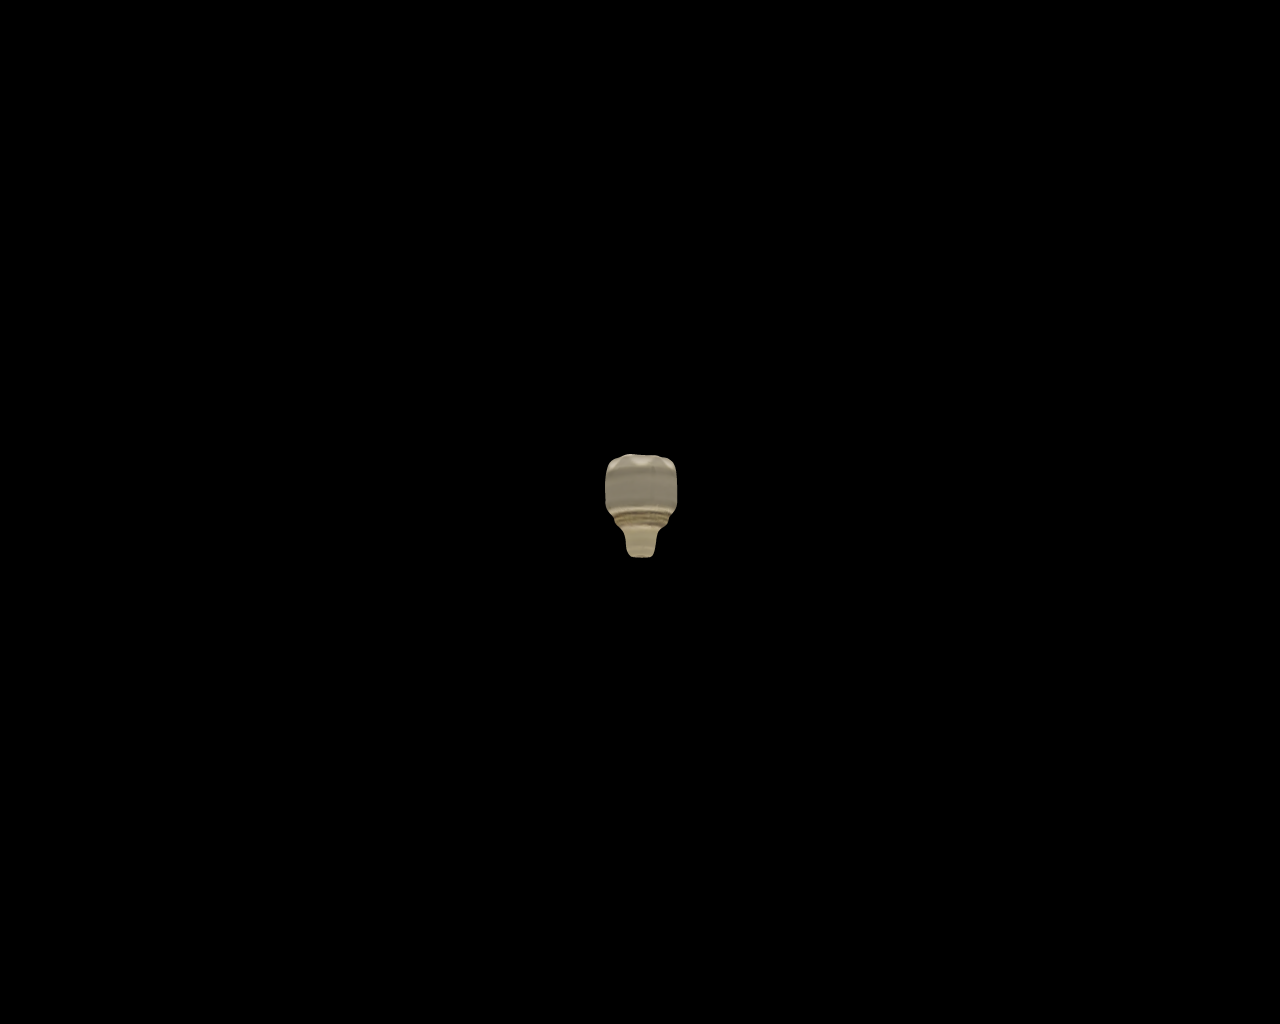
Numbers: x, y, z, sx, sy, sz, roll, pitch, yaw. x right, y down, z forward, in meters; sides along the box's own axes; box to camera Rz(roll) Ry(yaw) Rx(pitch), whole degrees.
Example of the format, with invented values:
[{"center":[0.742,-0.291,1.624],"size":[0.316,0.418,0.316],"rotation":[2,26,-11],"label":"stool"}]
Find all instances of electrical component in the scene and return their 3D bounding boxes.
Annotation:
[{"center":[0.001,-0.003,0.650],"size":[0.043,0.062,0.043],"rotation":[0,-9,0],"label":"electrical component"}]
